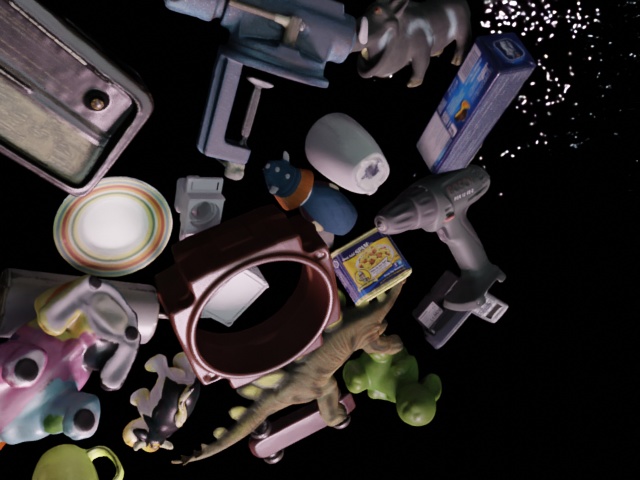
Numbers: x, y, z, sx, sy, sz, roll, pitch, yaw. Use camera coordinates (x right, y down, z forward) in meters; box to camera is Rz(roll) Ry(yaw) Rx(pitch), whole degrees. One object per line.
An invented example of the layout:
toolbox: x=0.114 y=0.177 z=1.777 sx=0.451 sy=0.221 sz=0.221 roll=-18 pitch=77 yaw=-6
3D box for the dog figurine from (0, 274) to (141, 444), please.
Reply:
dog figurine: x=-0.308 y=0.140 z=0.543 sx=0.219 sy=0.192 sz=0.108 roll=-20 pitch=122 yaw=27

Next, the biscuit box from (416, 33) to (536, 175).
biscuit box: x=0.197 y=-0.171 z=0.706 sx=0.063 sy=0.059 sz=0.202 roll=-14 pitch=155 yaw=-22

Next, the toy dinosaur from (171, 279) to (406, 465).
toy dinosaur: x=-0.024 y=0.200 z=0.858 sx=0.471 sy=0.105 sz=0.198 roll=-48 pitch=125 yaw=-7

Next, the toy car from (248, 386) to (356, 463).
toy car: x=-0.033 y=0.326 z=0.966 sx=0.202 sy=0.053 sz=0.089 roll=-26 pitch=120 yaw=-9

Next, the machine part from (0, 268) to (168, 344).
machine part: x=-0.283 y=0.080 z=0.632 sx=0.243 sy=0.079 sz=0.079 roll=11 pitch=114 yaw=-37

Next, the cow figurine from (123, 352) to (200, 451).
cow figurine: x=-0.225 y=0.250 z=0.769 sx=0.068 sy=0.098 sz=0.167 roll=10 pitch=115 yaw=-43

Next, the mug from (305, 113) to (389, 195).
mug: x=0.042 y=-0.096 z=0.687 sx=0.081 sy=0.107 sz=0.109 roll=-34 pitch=130 yaw=-5

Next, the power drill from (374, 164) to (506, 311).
power drill: x=0.188 y=0.001 z=0.802 sx=0.232 sy=0.086 sz=0.207 roll=-36 pitch=104 yaw=-34

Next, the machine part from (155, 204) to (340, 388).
machine part: x=-0.081 y=0.073 z=0.658 sx=0.201 sy=0.087 sz=0.201 roll=-24 pitch=132 yaw=-16

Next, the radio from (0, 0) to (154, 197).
radio: x=-0.272 y=-0.154 z=0.480 sx=0.131 sy=0.073 sz=0.229 roll=-46 pitch=133 yaw=5

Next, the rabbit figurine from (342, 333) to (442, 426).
rabbit figurine: x=0.143 y=0.265 z=0.951 sx=0.159 sy=0.170 sz=0.121 roll=31 pitch=102 yaw=-40

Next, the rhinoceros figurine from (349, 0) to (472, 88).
rhinoceros figurine: x=0.101 y=-0.246 z=0.643 sx=0.190 sy=0.073 sz=0.111 roll=-20 pitch=130 yaw=-19

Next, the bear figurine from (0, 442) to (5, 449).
bear figurine: x=-0.383 y=0.231 z=0.645 sx=0.196 sy=0.132 sz=0.120 roll=-30 pitch=148 yaw=-4

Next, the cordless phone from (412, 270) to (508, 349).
cordless phone: x=0.274 y=0.144 z=1.010 sx=0.184 sy=0.089 sz=0.146 roll=27 pitch=104 yaw=-45

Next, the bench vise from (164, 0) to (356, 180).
bench vise: x=-0.083 y=-0.180 z=0.550 sx=0.223 sy=0.129 sz=0.240 roll=6 pitch=113 yaw=-31

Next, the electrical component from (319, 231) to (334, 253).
electrical component: x=-0.002 y=-0.002 z=0.782 sx=0.094 sy=0.021 sz=0.063 roll=-15 pitch=127 yaw=-23

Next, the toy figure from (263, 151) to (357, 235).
toy figure: x=-0.018 y=-0.057 z=0.708 sx=0.154 sy=0.064 sz=0.058 roll=31 pitch=136 yaw=-31
